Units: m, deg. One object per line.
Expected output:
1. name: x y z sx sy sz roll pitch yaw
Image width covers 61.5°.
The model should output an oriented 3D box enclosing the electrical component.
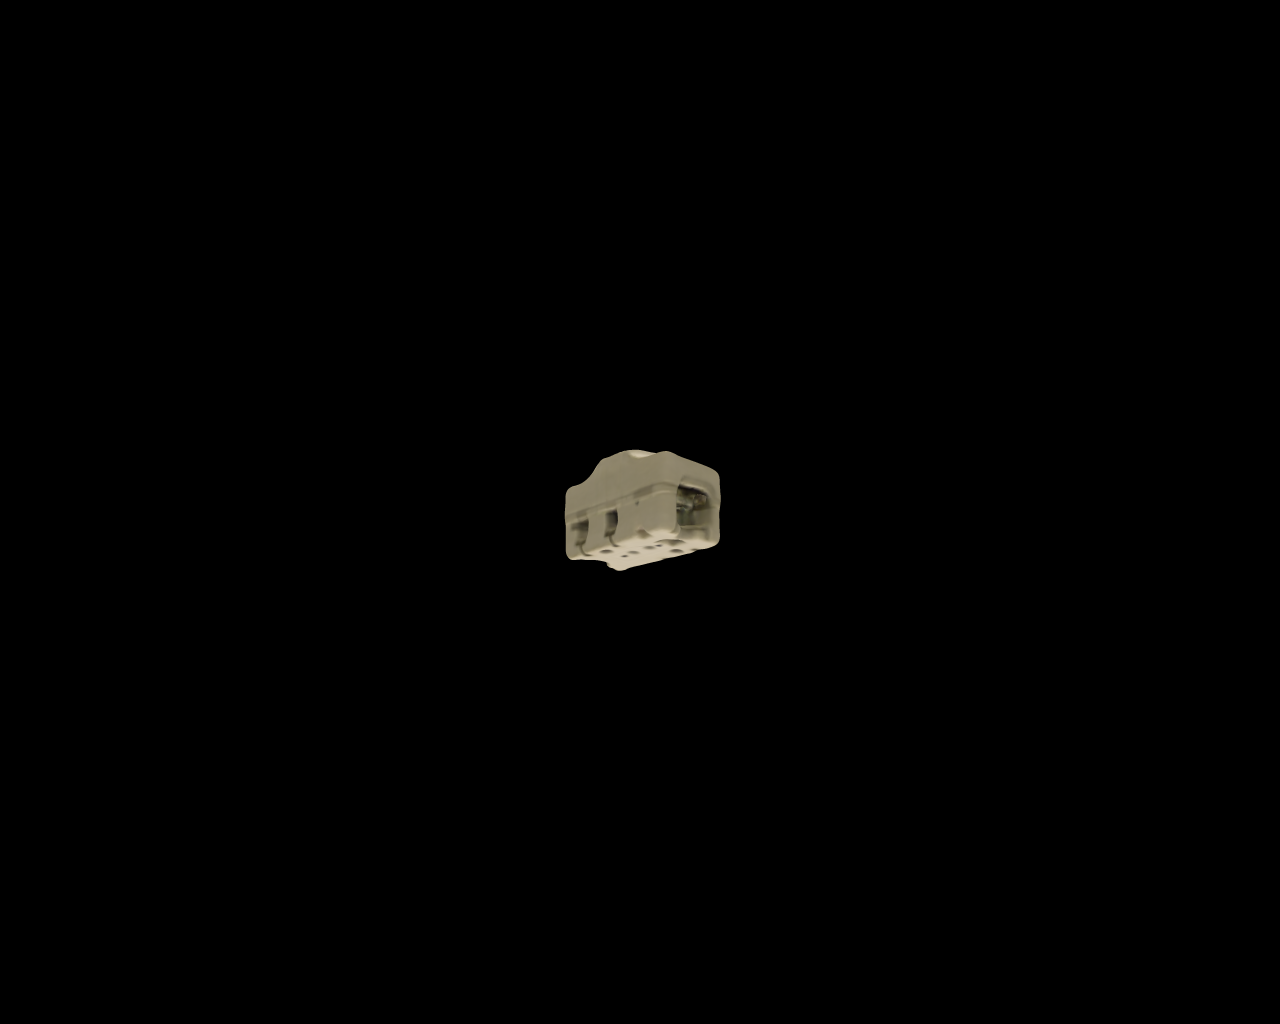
1. electrical component: 0.001 -0.003 0.650 0.050 0.056 0.089 18 -26 -41
